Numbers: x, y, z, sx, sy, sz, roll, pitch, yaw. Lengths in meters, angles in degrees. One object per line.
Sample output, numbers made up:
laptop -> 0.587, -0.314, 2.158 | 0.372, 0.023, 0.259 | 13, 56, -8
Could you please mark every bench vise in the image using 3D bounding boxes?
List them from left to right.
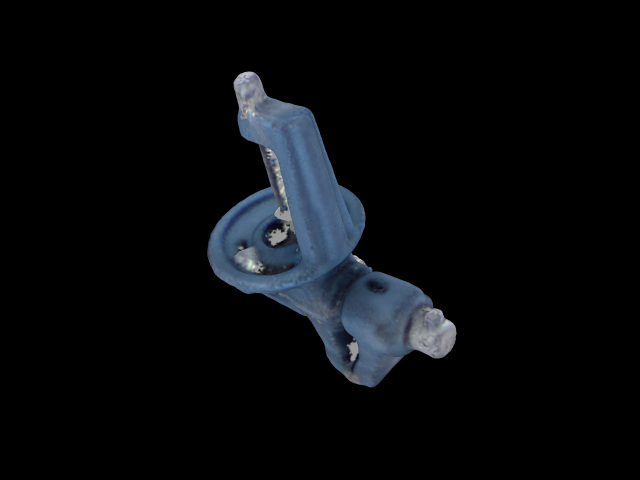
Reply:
bench vise -> 0.008, -0.007, 0.407 | 0.207, 0.220, 0.121 | 17, 53, 14
